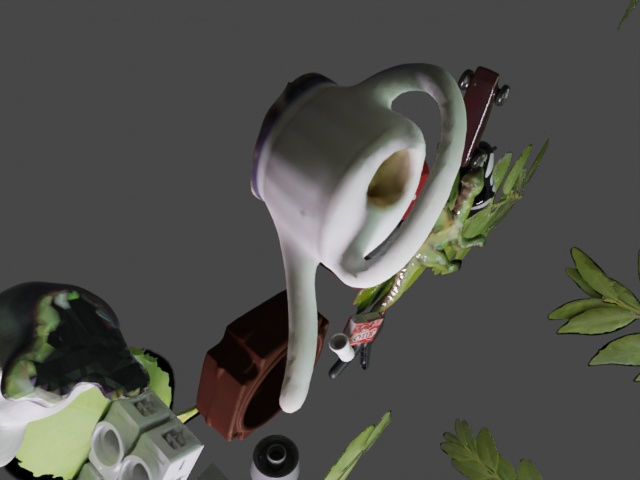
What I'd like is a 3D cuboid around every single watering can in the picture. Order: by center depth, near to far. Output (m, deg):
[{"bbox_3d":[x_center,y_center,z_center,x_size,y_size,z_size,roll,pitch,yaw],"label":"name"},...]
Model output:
[{"bbox_3d":[0.002,-0.026,0.514,0.103,0.228,0.344,18,107,-46],"label":"watering can"}]

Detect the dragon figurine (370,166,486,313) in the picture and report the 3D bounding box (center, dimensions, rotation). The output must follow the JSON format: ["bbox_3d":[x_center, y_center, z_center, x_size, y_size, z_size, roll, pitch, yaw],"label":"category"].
[{"bbox_3d":[0.231,-0.003,1.161,0.410,0.124,0.239,-43,138,0],"label":"dragon figurine"}]

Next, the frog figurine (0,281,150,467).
[{"bbox_3d":[-0.238,0.105,0.404,0.158,0.123,0.138,-24,175,21],"label":"frog figurine"}]
